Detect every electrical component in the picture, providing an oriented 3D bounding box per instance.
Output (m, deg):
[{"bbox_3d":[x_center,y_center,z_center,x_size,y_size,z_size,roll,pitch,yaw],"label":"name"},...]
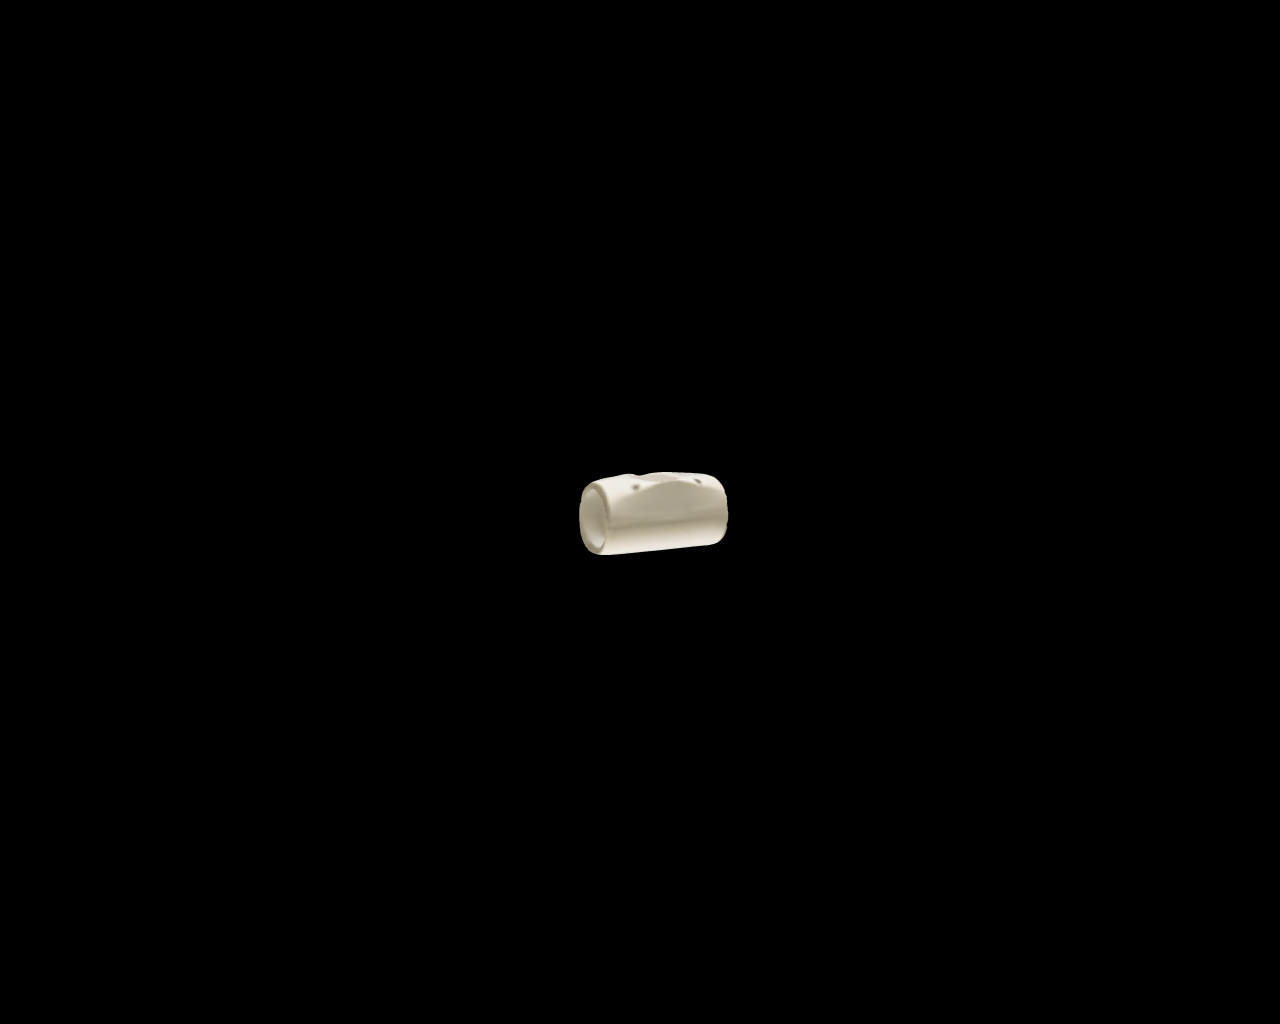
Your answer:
[{"bbox_3d":[0.001,-0.003,0.650,0.077,0.043,0.079,-5,12,-24],"label":"electrical component"}]
